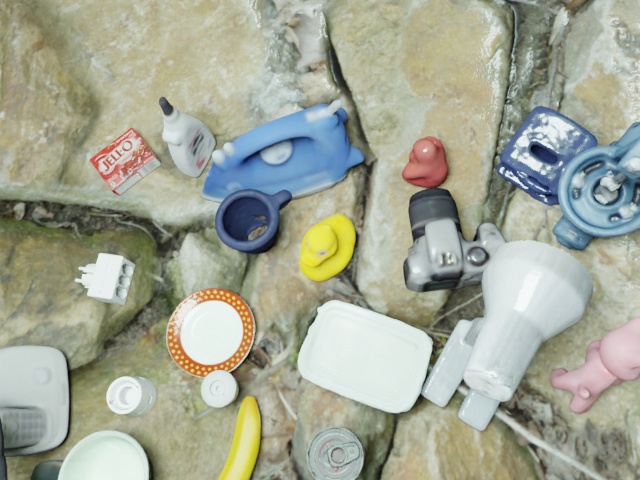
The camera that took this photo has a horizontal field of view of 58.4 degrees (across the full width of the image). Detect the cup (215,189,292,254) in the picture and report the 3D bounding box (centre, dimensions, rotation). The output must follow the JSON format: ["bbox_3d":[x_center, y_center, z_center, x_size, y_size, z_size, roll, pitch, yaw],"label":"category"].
[{"bbox_3d":[-0.087,-0.025,0.834,0.118,0.095,0.091,-35,72,-5],"label":"cup"}]

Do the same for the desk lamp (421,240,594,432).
[{"bbox_3d":[0.220,0.122,0.692,0.117,0.214,0.203,29,78,14],"label":"desk lamp"}]

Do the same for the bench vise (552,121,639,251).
[{"bbox_3d":[0.388,-0.102,0.742,0.121,0.220,0.207,19,76,12],"label":"bench vise"}]

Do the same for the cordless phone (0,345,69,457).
[{"bbox_3d":[-0.413,0.208,0.748,0.094,0.185,0.147,-13,71,2],"label":"cordless phone"}]

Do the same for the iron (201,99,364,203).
[{"bbox_3d":[-0.071,-0.130,0.841,0.258,0.141,0.118,-20,71,0],"label":"iron"}]

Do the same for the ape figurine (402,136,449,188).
[{"bbox_3d":[0.154,-0.120,0.840,0.078,0.092,0.076,-35,72,-5],"label":"ape figurine"}]

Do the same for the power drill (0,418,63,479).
[{"bbox_3d":[-0.378,0.324,0.695,0.075,0.208,0.229,2,73,7],"label":"power drill"}]

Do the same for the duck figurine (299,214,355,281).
[{"bbox_3d":[0.008,0.003,0.820,0.077,0.086,0.105,32,78,15],"label":"duck figurine"}]

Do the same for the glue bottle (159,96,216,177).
[{"bbox_3d":[-0.204,-0.160,0.849,0.037,0.173,0.078,17,75,12],"label":"glue bottle"}]

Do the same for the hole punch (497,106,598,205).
[{"bbox_3d":[0.324,-0.120,0.822,0.108,0.091,0.101,36,80,16],"label":"hole punch"}]

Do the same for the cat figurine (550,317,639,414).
[{"bbox_3d":[0.363,0.157,0.716,0.128,0.118,0.067,-38,72,-6],"label":"cat figurine"}]

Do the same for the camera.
[{"bbox_3d":[0.181,-0.007,0.796,0.143,0.101,0.137,-8,72,4],"label":"camera"}]
